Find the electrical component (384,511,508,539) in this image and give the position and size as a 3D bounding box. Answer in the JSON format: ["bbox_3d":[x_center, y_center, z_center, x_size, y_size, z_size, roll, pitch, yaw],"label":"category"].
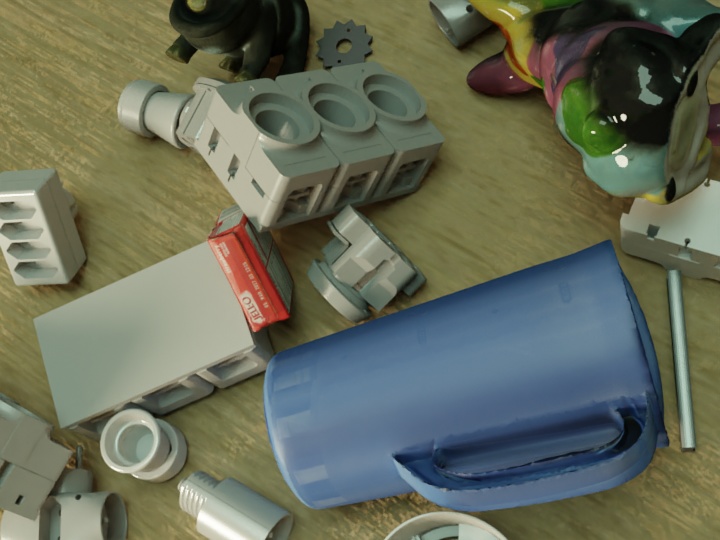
[{"bbox_3d":[0.059,0.205,0.677,0.099,0.064,0.099,-5,70,13],"label":"electrical component"}]

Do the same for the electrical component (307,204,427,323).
[{"bbox_3d":[0.000,0.000,0.764,0.057,0.078,0.058,-45,26,7],"label":"electrical component"}]

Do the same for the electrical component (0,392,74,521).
[{"bbox_3d":[-0.283,0.108,0.760,0.150,0.089,0.061,18,74,42],"label":"electrical component"}]

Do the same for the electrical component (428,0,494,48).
[{"bbox_3d":[0.087,-0.224,0.834,0.077,0.044,0.079,-34,63,1],"label":"electrical component"}]

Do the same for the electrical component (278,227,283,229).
[{"bbox_3d":[-0.054,-0.060,0.813,0.040,0.040,0.078,28,80,21],"label":"electrical component"}]

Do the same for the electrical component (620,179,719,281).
[{"bbox_3d":[0.225,-0.028,0.722,0.089,0.055,0.050,18,76,19],"label":"electrical component"}]

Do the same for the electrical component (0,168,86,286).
[{"bbox_3d":[-0.247,-0.043,0.843,0.047,0.083,0.075,-2,32,14],"label":"electrical component"}]

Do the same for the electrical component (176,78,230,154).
[{"bbox_3d":[-0.098,-0.108,0.821,0.080,0.080,0.051,24,84,21],"label":"electrical component"}]

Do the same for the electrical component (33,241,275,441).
[{"bbox_3d":[-0.148,0.053,0.785,0.150,0.061,0.089,-24,67,5],"label":"electrical component"}]

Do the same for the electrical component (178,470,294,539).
[{"bbox_3d":[-0.091,0.167,0.741,0.081,0.043,0.043,26,79,21],"label":"electrical component"}]

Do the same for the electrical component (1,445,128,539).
[{"bbox_3d":[-0.211,0.166,0.771,0.077,0.043,0.079,-8,69,12],"label":"electrical component"}]

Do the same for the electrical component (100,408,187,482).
[{"bbox_3d":[-0.152,0.126,0.764,0.045,0.055,0.045,-5,70,13],"label":"electrical component"}]

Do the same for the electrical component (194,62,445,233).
[{"bbox_3d":[-0.025,-0.094,0.760,0.150,0.061,0.089,-18,59,-38],"label":"electrical component"}]

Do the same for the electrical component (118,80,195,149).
[{"bbox_3d":[-0.159,-0.125,0.861,0.055,0.045,0.045,19,77,20],"label":"electrical component"}]
